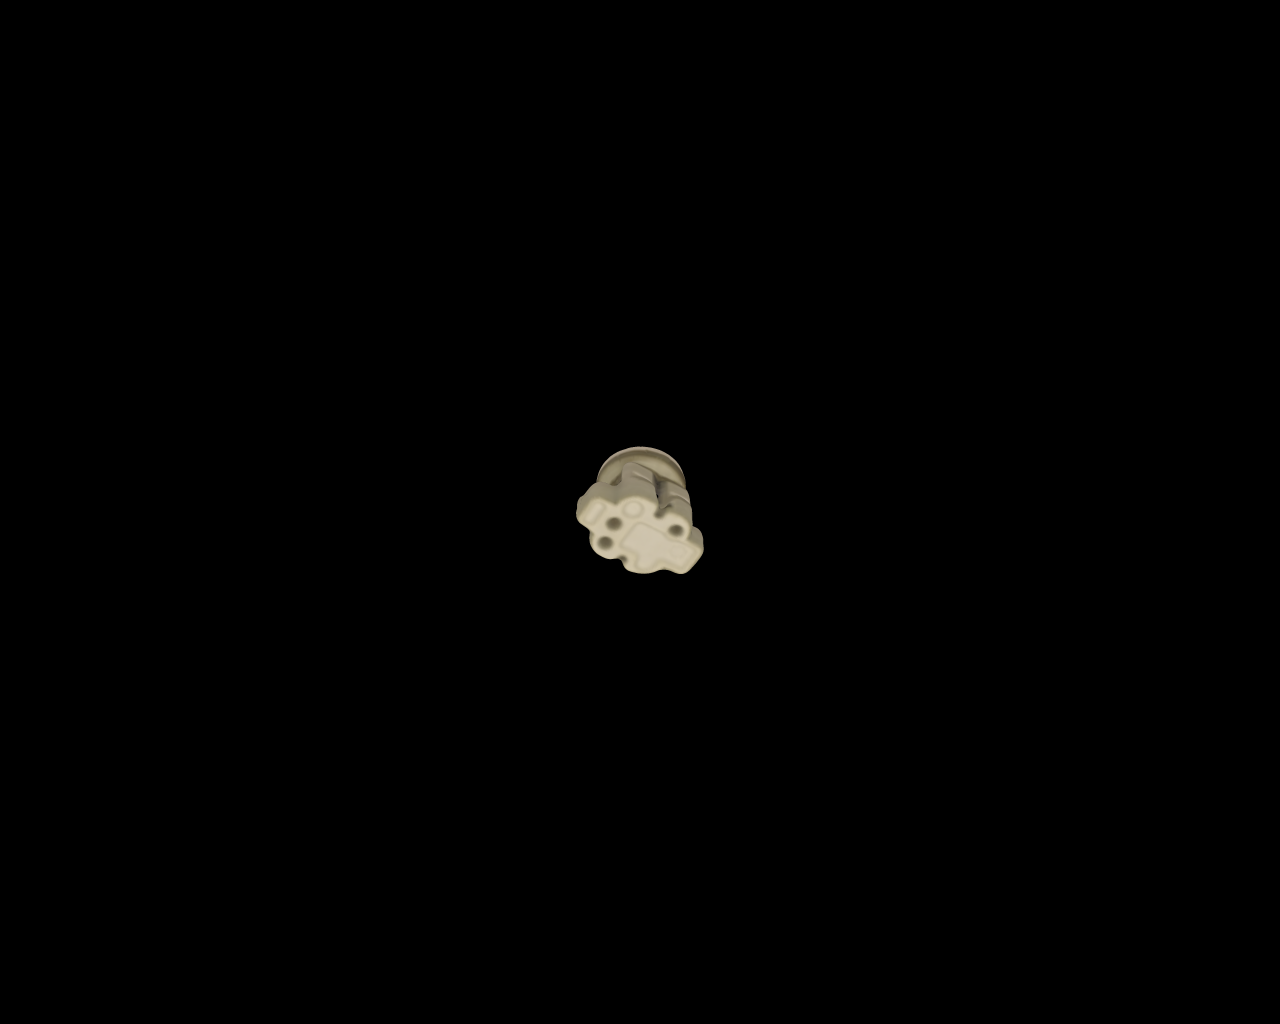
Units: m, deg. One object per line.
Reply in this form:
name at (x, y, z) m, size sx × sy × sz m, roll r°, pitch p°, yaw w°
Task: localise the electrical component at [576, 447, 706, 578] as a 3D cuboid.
electrical component at (0.001, -0.003, 0.650) m, size 0.078 × 0.058 × 0.057 m, roll 27°, pitch 33°, yaw -19°
